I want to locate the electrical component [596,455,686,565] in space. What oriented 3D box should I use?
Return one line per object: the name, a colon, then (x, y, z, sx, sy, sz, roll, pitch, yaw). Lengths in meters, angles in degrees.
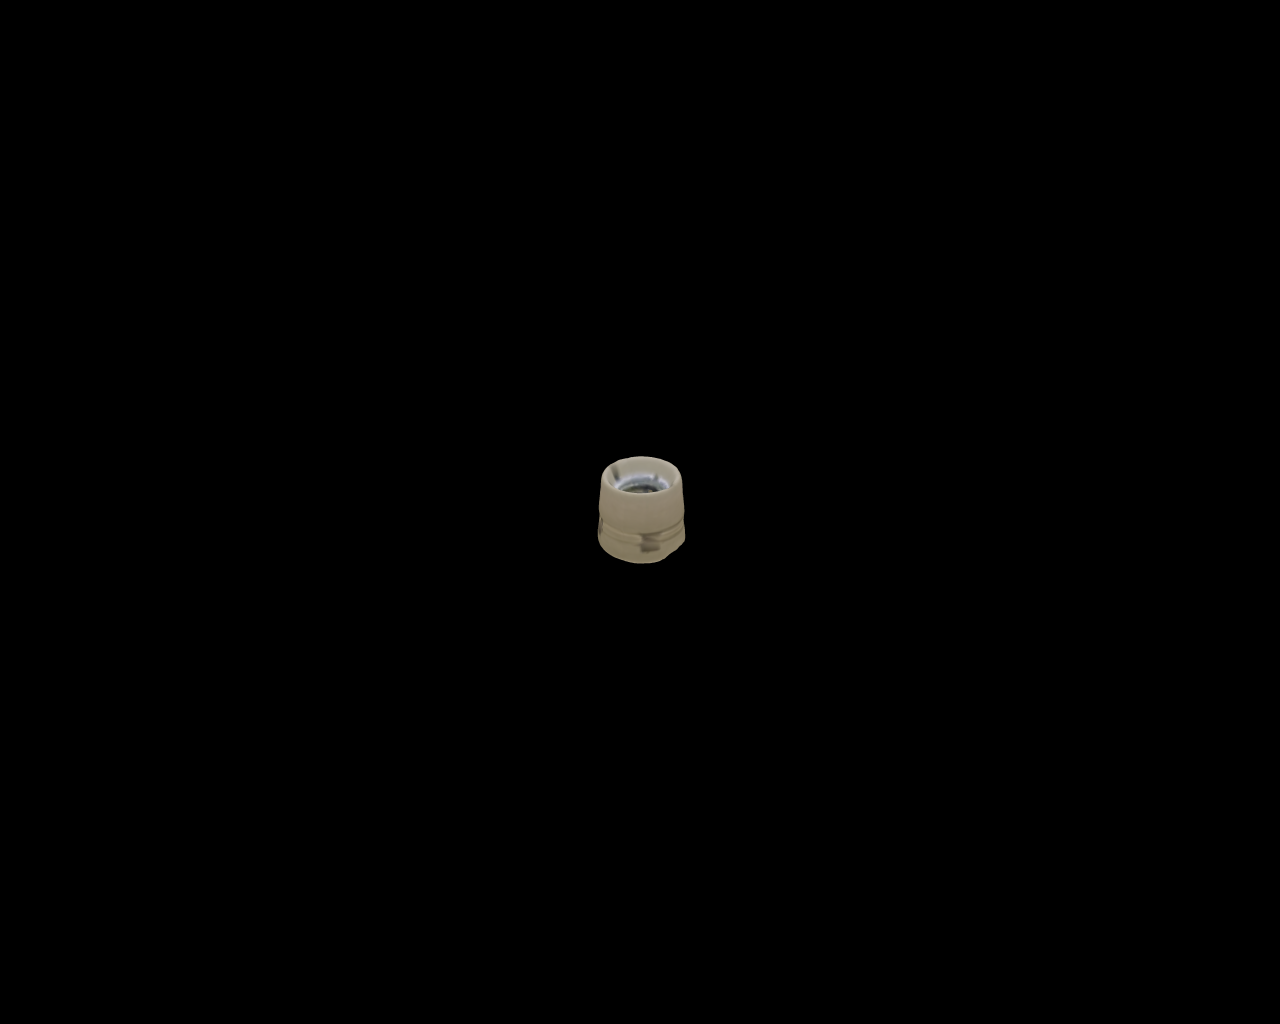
electrical component: (0.001, -0.003, 0.650, 0.055, 0.047, 0.055, 0, 31, 0)
